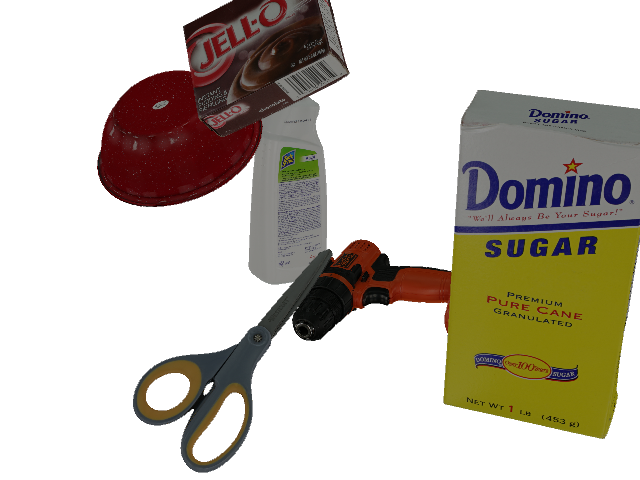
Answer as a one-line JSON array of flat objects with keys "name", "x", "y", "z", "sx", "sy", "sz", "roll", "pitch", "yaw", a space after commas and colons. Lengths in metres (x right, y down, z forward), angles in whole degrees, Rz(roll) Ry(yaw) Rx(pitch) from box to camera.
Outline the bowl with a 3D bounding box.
[{"name": "bowl", "x": -0.138, "y": -0.106, "z": 0.979, "sx": 0.162, "sy": 0.162, "sz": 0.055, "roll": 0, "pitch": -42, "yaw": 18}]

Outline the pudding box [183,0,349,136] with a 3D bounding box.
[{"name": "pudding box", "x": -0.042, "y": -0.140, "z": 0.783, "sx": 0.114, "sy": 0.090, "sz": 0.039, "roll": -22, "pitch": -30, "yaw": 16}]

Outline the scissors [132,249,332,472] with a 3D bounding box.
[{"name": "scissors", "x": -0.068, "y": 0.074, "z": 0.793, "sx": 0.096, "sy": 0.201, "sz": 0.016, "roll": 19, "pitch": -30, "yaw": 6}]

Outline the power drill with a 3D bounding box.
[{"name": "power drill", "x": 0.080, "y": 0.061, "z": 1.134, "sx": 0.188, "sy": 0.057, "sz": 0.184, "roll": 9, "pitch": 31, "yaw": 21}]

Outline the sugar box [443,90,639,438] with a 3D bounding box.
[{"name": "sugar box", "x": 0.116, "y": 0.015, "z": 0.554, "sx": 0.093, "sy": 0.176, "sz": 0.048, "roll": 9, "pitch": 34, "yaw": 18}]

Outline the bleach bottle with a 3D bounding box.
[{"name": "bleach bottle", "x": -0.032, "y": -0.076, "z": 1.272, "sx": 0.102, "sy": 0.251, "sz": 0.068, "roll": -13, "pitch": 30, "yaw": -34}]
